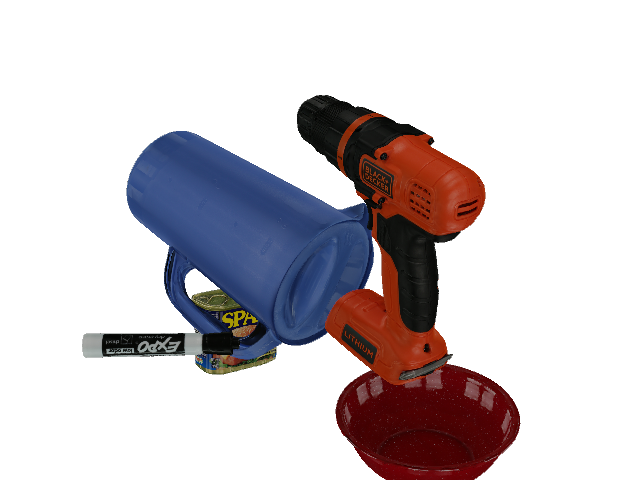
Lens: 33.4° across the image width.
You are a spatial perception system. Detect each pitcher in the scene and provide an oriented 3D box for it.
[{"bbox_3d":[-0.083,-0.004,1.033,0.243,0.145,0.148,32,34,33],"label":"pitcher"}]

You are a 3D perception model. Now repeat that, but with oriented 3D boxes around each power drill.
[{"bbox_3d":[0.041,-0.002,0.791,0.057,0.188,0.185,-20,36,-28],"label":"power drill"}]

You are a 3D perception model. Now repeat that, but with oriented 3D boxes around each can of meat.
[{"bbox_3d":[-0.098,0.102,1.240,0.101,0.084,0.058,-9,18,-36],"label":"can of meat"}]

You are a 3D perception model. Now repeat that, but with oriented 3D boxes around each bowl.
[{"bbox_3d":[0.094,0.173,0.949,0.162,0.055,0.162,-1,27,0],"label":"bowl"}]

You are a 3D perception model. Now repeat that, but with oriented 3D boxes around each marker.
[{"bbox_3d":[-0.123,0.081,0.829,0.121,0.020,0.020,-1,0,1],"label":"marker"}]
